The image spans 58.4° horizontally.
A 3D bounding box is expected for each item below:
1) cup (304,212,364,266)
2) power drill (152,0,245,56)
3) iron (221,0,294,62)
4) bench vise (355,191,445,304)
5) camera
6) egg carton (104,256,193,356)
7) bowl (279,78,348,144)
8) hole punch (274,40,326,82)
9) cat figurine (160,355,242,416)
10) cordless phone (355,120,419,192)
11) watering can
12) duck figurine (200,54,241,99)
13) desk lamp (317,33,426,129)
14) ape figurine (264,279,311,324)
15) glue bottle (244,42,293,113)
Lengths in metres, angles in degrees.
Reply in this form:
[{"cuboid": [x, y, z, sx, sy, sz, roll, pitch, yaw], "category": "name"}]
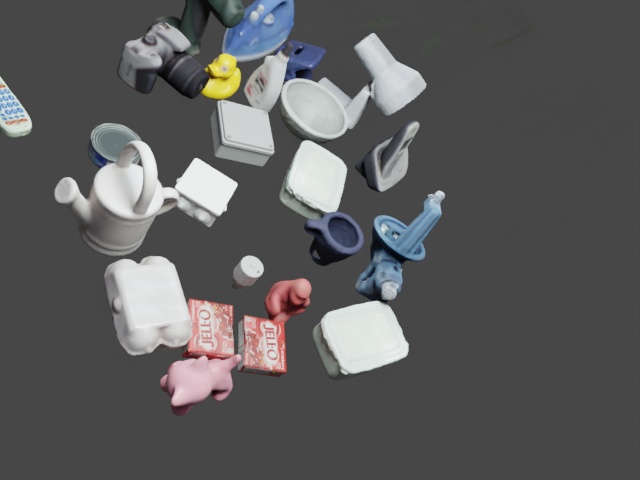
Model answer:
[{"cuboid": [0.010, 0.004, 1.070, 0.118, 0.094, 0.091, 17, 50, -25], "category": "cup"}, {"cuboid": [-0.261, -0.494, 1.160, 0.229, 0.208, 0.076, 46, 44, 2], "category": "power drill"}, {"cuboid": [-0.132, -0.509, 1.313, 0.119, 0.141, 0.258, 37, 44, -7], "category": "iron"}, {"cuboid": [0.166, 0.017, 1.084, 0.122, 0.219, 0.207, 15, 51, -26], "category": "bench vise"}, {"cuboid": [-0.288, -0.339, 1.103, 0.137, 0.100, 0.143, 40, 44, -4], "category": "camera"}, {"cuboid": [-0.251, 0.094, 0.833, 0.107, 0.069, 0.150, -6, 63, -38], "category": "egg carton"}, {"cuboid": [-0.025, -0.270, 1.262, 0.168, 0.074, 0.167, 19, 49, -24], "category": "bowl"}, {"cuboid": [-0.052, -0.424, 1.344, 0.101, 0.091, 0.109, 35, 45, -9], "category": "hole punch"}, {"cuboid": [-0.165, 0.191, 0.790, 0.128, 0.117, 0.067, -16, 69, -42], "category": "cat figurine"}, {"cuboid": [0.179, -0.202, 1.280, 0.094, 0.184, 0.148, 47, 44, 3], "category": "cordless phone"}, {"cuboid": [-0.287, -0.062, 0.833, 0.101, 0.193, 0.173, 50, 44, 6], "category": "watering can"}, {"cuboid": [-0.200, -0.347, 1.183, 0.105, 0.086, 0.077, -30, 79, -45], "category": "duck figurine"}, {"cuboid": [0.109, -0.353, 1.321, 0.203, 0.213, 0.118, 39, 44, -5], "category": "desk lamp"}, {"cuboid": [-0.048, 0.096, 0.962, 0.078, 0.092, 0.076, 14, 51, -27], "category": "ape figurine"}, {"cuboid": [-0.100, -0.345, 1.192, 0.037, 0.172, 0.078, -19, 71, -43], "category": "glue bottle"}]
